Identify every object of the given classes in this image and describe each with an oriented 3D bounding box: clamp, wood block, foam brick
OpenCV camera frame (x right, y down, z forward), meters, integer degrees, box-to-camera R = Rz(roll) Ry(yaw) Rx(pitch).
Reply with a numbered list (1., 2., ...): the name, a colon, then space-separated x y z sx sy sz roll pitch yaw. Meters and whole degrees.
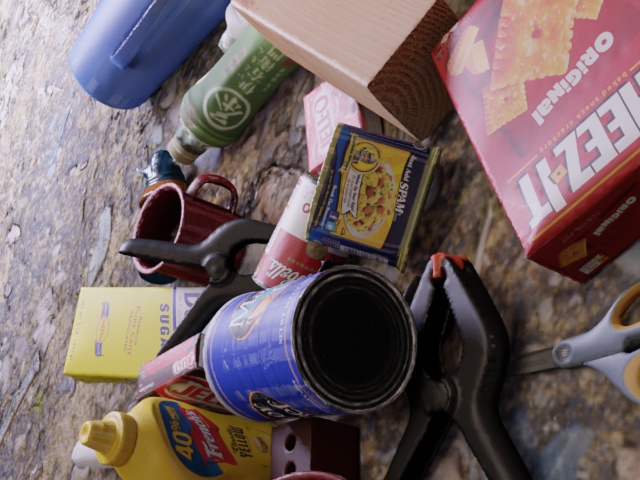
1. clamp: 0.099 0.114 0.733 0.165 0.036 0.210 -3 80 50
2. wood block: 0.029 -0.176 0.895 0.091 0.090 0.206 -52 46 1
3. clamp: -0.099 0.022 0.970 0.171 0.039 0.120 -31 84 1
4. foam brick: -0.005 0.184 0.833 0.053 0.051 0.078 -27 54 43

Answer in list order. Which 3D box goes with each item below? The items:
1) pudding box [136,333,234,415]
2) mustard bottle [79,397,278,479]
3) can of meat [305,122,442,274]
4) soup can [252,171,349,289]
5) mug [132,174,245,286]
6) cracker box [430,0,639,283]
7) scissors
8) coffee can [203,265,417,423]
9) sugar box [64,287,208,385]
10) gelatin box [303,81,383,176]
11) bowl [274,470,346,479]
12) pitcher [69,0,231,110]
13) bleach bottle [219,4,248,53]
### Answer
1. pudding box: -0.086 0.125 0.914 0.090 0.113 0.039 -30 48 41
2. mustard bottle: -0.103 0.170 0.847 0.058 0.191 0.096 -52 40 22
3. can of meat: 0.041 -0.034 0.838 0.057 0.084 0.102 45 -118 -83
4. soup can: -0.006 0.001 0.909 0.069 0.068 0.102 35 101 53
5. mug: -0.121 -0.011 1.051 0.117 0.081 0.093 -62 37 11
6. cracker box: 0.176 -0.106 0.722 0.164 0.072 0.214 -45 43 30
7. scissors: 0.171 0.088 0.683 0.202 0.016 0.096 -39 48 38
8. coffee can: -0.011 0.079 0.781 0.141 0.102 0.103 -19 58 57
9. sugar box: -0.158 0.093 1.027 0.176 0.048 0.093 -3 70 29
10. gelatin box: 0.020 -0.107 0.959 0.073 0.030 0.089 -33 49 40
11. bowl: 0.004 0.245 0.744 0.162 0.055 0.162 -11 70 32
12. pitcher: -0.190 -0.253 1.214 0.243 0.148 0.145 -41 65 38
13. bleach bottle: -0.026 -0.290 1.082 0.251 0.068 0.102 -49 40 30
